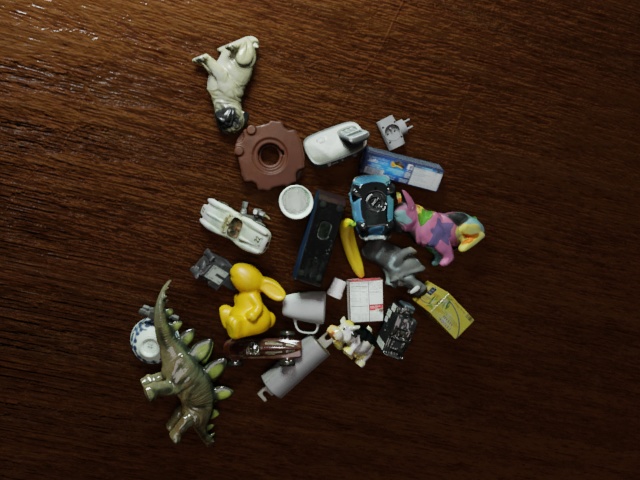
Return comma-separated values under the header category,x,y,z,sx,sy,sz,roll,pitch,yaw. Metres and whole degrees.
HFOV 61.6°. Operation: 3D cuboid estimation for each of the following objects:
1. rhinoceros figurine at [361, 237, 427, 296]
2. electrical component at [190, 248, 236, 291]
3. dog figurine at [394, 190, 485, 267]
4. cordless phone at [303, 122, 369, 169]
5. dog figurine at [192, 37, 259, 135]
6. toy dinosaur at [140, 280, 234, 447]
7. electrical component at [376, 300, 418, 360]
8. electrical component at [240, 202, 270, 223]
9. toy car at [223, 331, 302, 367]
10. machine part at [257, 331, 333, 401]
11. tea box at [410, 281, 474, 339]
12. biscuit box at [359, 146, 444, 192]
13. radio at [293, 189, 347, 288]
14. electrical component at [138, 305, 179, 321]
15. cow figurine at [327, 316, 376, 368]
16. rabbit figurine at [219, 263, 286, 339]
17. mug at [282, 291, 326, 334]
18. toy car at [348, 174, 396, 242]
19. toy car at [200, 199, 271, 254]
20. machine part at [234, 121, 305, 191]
category,x,y,z,sx,sy,sz,roll,pitch,yaw
rhinoceros figurine,0.193,0.062,1.344,0.190,0.073,0.112,39,87,-1
electrical component,-0.250,0.081,1.325,0.075,0.048,0.119,-52,134,4
dog figurine,0.278,-0.049,1.335,0.191,0.108,0.219,-37,96,1
cordless phone,0.043,-0.219,1.254,0.147,0.184,0.088,-20,102,-3
dog figurine,-0.193,-0.364,1.270,0.172,0.121,0.190,-24,112,1
toy dinosaur,-0.328,0.323,1.297,0.198,0.105,0.470,-29,119,-22
electrical component,0.194,0.220,1.351,0.058,0.115,0.134,20,96,-9
electrical component,-0.168,-0.036,1.324,0.078,0.045,0.102,18,94,-8
toy car,-0.145,0.268,1.325,0.202,0.053,0.089,-3,73,15
machine part,-0.062,0.315,1.358,0.243,0.079,0.079,-41,98,1
tea box,0.298,0.169,1.327,0.068,0.170,0.098,-45,97,1
biscuit box,0.199,-0.176,1.328,0.203,0.063,0.059,14,113,-6
radio,-0.003,-0.004,1.300,0.073,0.131,0.229,15,95,-6
electrical component,-0.394,0.184,1.319,0.094,0.063,0.021,20,94,-8
cow figurine,0.085,0.240,1.334,0.098,0.068,0.167,-48,137,-11
rabbit figurine,-0.166,0.139,1.305,0.162,0.122,0.173,-8,99,-11
mug,-0.041,0.178,1.346,0.107,0.081,0.109,5,91,5
toy car,0.129,-0.076,1.312,0.109,0.103,0.161,-6,86,-2
toy car,-0.206,-0.033,1.287,0.202,0.056,0.073,28,100,19
machine part,-0.121,-0.203,1.306,0.179,0.056,0.179,-1,97,-6
